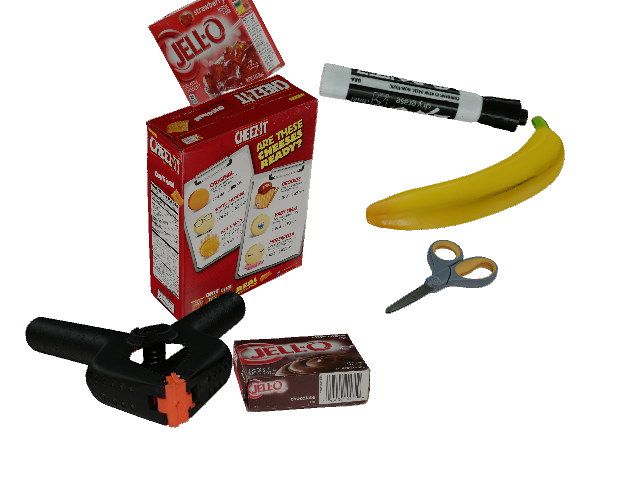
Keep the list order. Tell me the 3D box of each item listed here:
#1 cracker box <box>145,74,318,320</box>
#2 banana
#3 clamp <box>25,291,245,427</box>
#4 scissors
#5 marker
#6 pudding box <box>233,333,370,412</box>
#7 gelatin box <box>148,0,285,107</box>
[{"bbox_3d":[-0.091,-0.042,1.073,0.163,0.214,0.072,-26,48,-34],"label":"cracker box"},{"bbox_3d":[0.131,-0.046,0.853,0.197,0.037,0.070,-26,27,-26],"label":"banana"},{"bbox_3d":[-0.105,0.075,0.731,0.164,0.036,0.210,-10,14,-22],"label":"clamp"},{"bbox_3d":[0.126,0.040,1.266,0.201,0.016,0.096,-11,40,-36],"label":"scissors"},{"bbox_3d":[0.060,-0.081,0.613,0.121,0.020,0.020,10,-1,-5],"label":"marker"},{"bbox_3d":[-0.019,0.119,0.971,0.113,0.039,0.090,-1,17,-12],"label":"pudding box"},{"bbox_3d":[-0.081,-0.150,0.824,0.089,0.073,0.030,-14,21,40],"label":"gelatin box"}]
